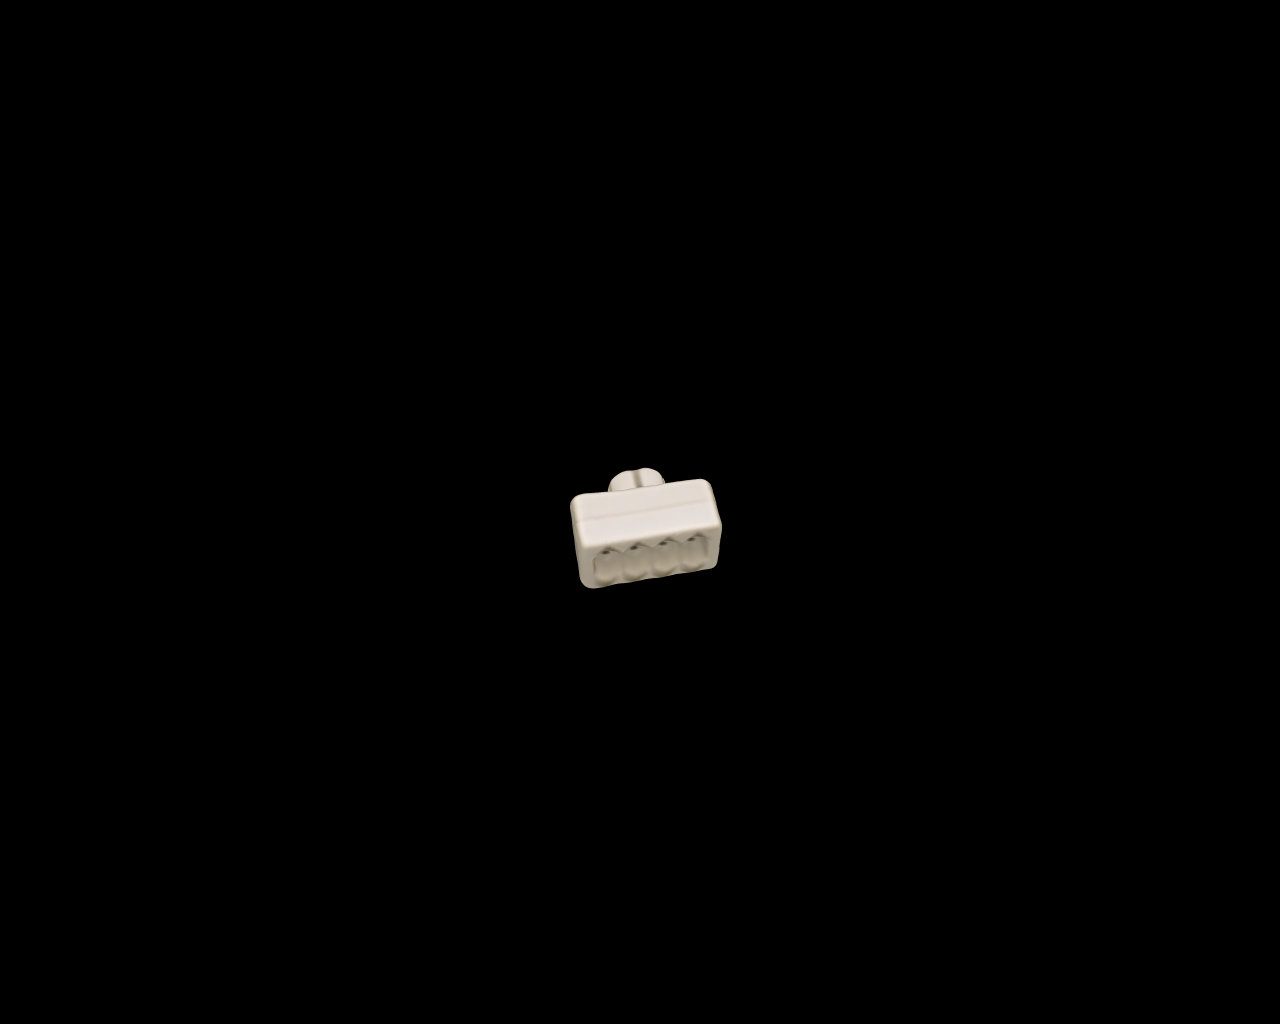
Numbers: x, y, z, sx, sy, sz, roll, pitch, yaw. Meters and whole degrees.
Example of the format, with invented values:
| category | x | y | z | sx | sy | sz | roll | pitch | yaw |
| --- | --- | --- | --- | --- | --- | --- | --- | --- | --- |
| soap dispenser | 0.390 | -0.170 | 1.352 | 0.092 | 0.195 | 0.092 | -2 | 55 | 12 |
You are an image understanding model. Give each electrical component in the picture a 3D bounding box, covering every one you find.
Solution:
| category | x | y | z | sx | sy | sz | roll | pitch | yaw |
| --- | --- | --- | --- | --- | --- | --- | --- | --- | --- |
| electrical component | 0.001 | -0.003 | 0.650 | 0.083 | 0.076 | 0.047 | -8 | -33 | -5 |
